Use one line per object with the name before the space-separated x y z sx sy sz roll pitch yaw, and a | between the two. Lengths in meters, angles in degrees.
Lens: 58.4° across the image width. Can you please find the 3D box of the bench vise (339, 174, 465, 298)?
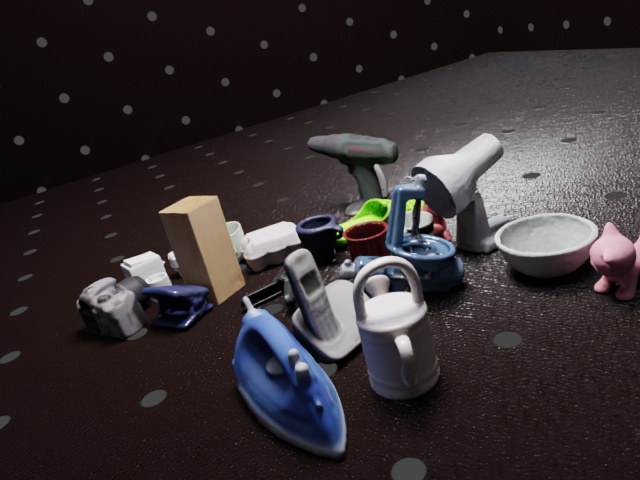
bench vise | 0.136 0.010 0.966 0.208 0.220 0.121 -22 24 -19

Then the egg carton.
egg carton | -0.106 0.012 1.307 0.150 0.069 0.107 -20 23 -14

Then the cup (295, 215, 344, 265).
cup | 0.011 0.004 1.221 0.117 0.095 0.092 7 30 41

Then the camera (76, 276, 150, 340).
camera | -0.412 0.124 1.183 0.142 0.101 0.137 3 28 36

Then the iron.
iron | -0.046 0.175 0.785 0.119 0.142 0.257 -23 24 -22

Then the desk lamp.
desk lamp | 0.291 -0.086 1.110 0.203 0.214 0.117 -23 24 -20

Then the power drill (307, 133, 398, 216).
power drill | 0.091 -0.169 1.438 0.228 0.209 0.076 -3 25 25

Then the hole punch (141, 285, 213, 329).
hole punch | -0.284 0.115 1.139 0.108 0.091 0.101 0 26 32

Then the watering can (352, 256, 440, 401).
watering can | 0.096 0.109 0.788 0.101 0.194 0.172 -23 24 -21

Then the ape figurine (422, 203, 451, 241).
ape figurine | 0.239 -0.045 1.206 0.075 0.092 0.078 3 28 36

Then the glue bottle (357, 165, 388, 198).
glue bottle | 0.128 -0.187 1.505 0.078 0.173 0.037 -14 22 0

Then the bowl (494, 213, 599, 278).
bowl | 0.389 0.019 0.986 0.167 0.075 0.167 -12 22 5

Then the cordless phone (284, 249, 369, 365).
cordless phone | 0.014 0.086 0.904 0.093 0.185 0.148 4 29 38

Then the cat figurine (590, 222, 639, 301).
cat figurine | 0.460 0.025 0.871 0.128 0.118 0.067 -23 24 -21
